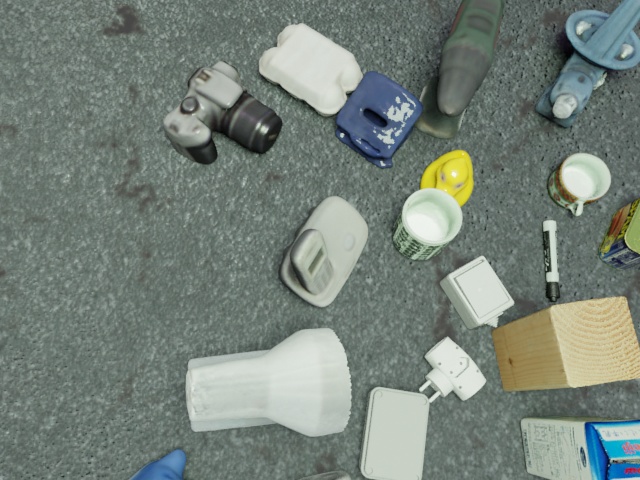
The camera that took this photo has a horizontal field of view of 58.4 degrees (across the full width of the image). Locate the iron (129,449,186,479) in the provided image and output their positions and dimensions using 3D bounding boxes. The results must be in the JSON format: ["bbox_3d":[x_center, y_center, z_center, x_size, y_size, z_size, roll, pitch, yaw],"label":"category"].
[{"bbox_3d":[-0.245,0.369,0.662,0.258,0.141,0.118,-40,79,-12],"label":"iron"}]

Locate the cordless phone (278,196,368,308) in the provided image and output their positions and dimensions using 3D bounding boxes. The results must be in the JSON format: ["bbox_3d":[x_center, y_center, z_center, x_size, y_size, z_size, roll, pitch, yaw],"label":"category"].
[{"bbox_3d":[0.007,0.003,0.751,0.094,0.185,0.148,27,75,5],"label":"cordless phone"}]

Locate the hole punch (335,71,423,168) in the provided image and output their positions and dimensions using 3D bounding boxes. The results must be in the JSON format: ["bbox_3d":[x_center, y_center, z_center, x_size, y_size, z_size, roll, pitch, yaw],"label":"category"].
[{"bbox_3d":[0.087,-0.178,0.854,0.108,0.091,0.101,36,76,7],"label":"hole punch"}]

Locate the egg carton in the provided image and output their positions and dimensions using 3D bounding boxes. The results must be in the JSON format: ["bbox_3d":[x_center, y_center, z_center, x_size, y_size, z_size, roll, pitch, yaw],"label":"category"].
[{"bbox_3d":[-0.013,-0.262,0.884,0.150,0.069,0.107,33,76,7],"label":"egg carton"}]

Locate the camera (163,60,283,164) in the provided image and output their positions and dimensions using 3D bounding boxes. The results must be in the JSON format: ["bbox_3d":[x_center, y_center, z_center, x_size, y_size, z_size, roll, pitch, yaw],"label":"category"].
[{"bbox_3d":[-0.135,-0.177,0.839,0.136,0.101,0.143,32,76,7],"label":"camera"}]

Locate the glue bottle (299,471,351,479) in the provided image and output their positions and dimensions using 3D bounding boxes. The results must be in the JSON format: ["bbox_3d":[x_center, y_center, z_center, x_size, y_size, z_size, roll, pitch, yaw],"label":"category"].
[{"bbox_3d":[0.005,0.305,0.674,0.078,0.173,0.037,-8,75,-4],"label":"glue bottle"}]

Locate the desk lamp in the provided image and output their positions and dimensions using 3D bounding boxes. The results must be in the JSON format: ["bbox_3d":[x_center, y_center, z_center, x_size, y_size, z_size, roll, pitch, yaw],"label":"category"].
[{"bbox_3d":[-0.071,0.179,0.685,0.203,0.213,0.118,-6,75,-4],"label":"desk lamp"}]

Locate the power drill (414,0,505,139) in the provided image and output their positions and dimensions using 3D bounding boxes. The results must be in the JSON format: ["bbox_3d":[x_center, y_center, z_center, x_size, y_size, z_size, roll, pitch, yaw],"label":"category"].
[{"bbox_3d":[0.194,-0.232,0.813,0.075,0.208,0.230,19,75,3],"label":"power drill"}]

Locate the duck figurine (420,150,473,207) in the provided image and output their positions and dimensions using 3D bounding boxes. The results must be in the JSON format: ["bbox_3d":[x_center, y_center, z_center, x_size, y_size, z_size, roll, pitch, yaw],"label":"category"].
[{"bbox_3d":[0.193,-0.093,0.837,0.077,0.086,0.105,28,75,5],"label":"duck figurine"}]

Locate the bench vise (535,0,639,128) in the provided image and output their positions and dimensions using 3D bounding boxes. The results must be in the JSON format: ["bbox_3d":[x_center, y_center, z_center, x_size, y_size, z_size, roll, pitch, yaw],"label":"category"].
[{"bbox_3d":[0.414,-0.270,0.827,0.121,0.220,0.207,14,74,2],"label":"bench vise"}]
